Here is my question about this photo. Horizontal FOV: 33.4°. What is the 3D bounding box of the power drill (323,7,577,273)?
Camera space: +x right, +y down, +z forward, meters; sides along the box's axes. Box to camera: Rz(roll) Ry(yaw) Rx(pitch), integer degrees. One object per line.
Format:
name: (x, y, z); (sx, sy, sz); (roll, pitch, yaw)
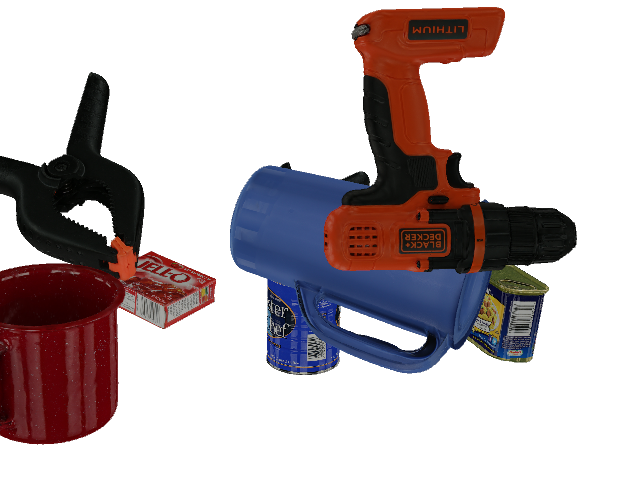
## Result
power drill: (0.093, -0.069, 0.760); (0.184, 0.188, 0.057); (-2, 4, -8)

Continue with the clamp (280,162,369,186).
clamp: (-0.020, -0.036, 1.203); (0.120, 0.039, 0.171); (-2, 37, 27)

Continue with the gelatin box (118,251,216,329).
gelatin box: (-0.158, 0.046, 1.035); (0.089, 0.030, 0.073); (22, 30, 30)

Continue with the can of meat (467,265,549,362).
can of meat: (0.198, 0.077, 1.162); (0.057, 0.084, 0.102); (2, 16, -22)

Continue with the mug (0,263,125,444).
mug: (-0.169, 0.073, 0.634); (0.093, 0.081, 0.117); (12, 23, 22)

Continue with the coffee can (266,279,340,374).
coffee can: (-0.023, 0.098, 1.455); (0.103, 0.140, 0.103); (1, 19, -1)

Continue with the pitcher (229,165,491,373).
pitcher: (0.037, 0.017, 1.014); (0.243, 0.145, 0.149); (16, 21, 18)

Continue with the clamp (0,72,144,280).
clamp: (-0.189, -0.050, 0.811); (0.164, 0.036, 0.210); (-33, 56, -27)
